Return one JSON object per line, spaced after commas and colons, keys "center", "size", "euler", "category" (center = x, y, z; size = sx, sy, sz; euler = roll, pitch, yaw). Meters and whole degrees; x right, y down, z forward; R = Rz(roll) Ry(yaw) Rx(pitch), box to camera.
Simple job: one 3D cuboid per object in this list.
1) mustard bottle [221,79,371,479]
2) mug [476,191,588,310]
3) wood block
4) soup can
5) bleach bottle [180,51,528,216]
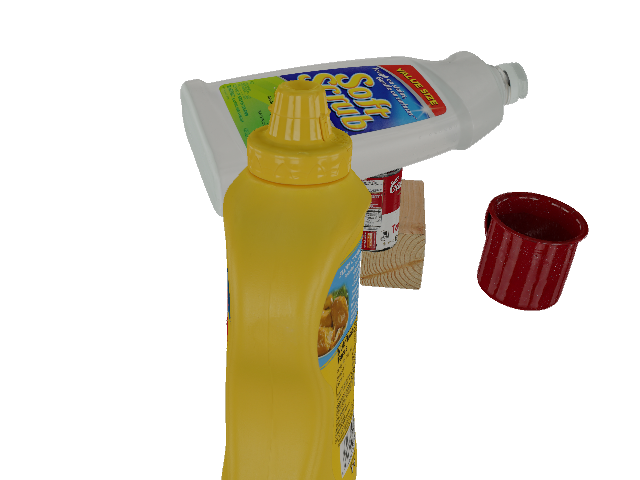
{"center": [-0.010, 0.029, 0.441], "size": [0.058, 0.192, 0.096], "euler": [8, 25, 11], "category": "mustard bottle"}
{"center": [0.189, 0.006, 1.009], "size": [0.093, 0.081, 0.117], "euler": [-7, 35, -26], "category": "mug"}
{"center": [0.111, -0.014, 1.616], "size": [0.091, 0.090, 0.206], "euler": [4, 26, 3], "category": "wood block"}
{"center": [0.060, -0.045, 1.254], "size": [0.068, 0.102, 0.068], "euler": [1, 28, -1], "category": "soup can"}
{"center": [0.031, -0.095, 0.788], "size": [0.250, 0.102, 0.068], "euler": [-16, -30, -12], "category": "bleach bottle"}
